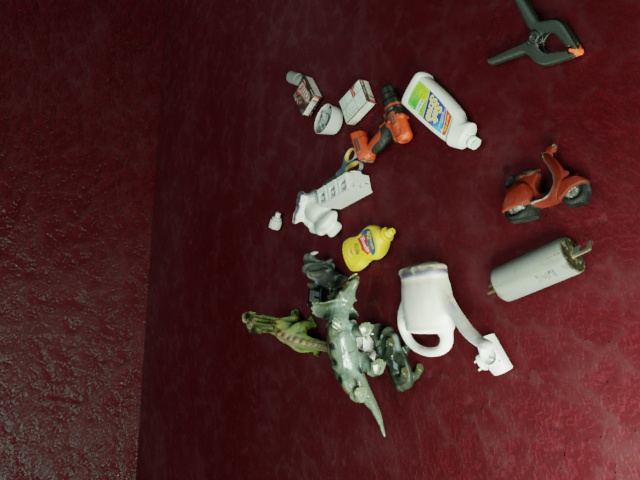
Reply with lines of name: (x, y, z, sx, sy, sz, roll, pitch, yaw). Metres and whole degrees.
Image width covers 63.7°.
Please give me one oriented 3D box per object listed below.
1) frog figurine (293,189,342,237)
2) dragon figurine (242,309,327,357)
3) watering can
frog figurine: (0.005, -0.082, 1.626, 0.160, 0.123, 0.136, 24, 99, 15)
dragon figurine: (-0.117, 0.295, 1.614, 0.411, 0.242, 0.122, 13, 93, 55)
watering can: (0.272, 0.155, 1.191, 0.344, 0.104, 0.226, 153, 114, -65)
